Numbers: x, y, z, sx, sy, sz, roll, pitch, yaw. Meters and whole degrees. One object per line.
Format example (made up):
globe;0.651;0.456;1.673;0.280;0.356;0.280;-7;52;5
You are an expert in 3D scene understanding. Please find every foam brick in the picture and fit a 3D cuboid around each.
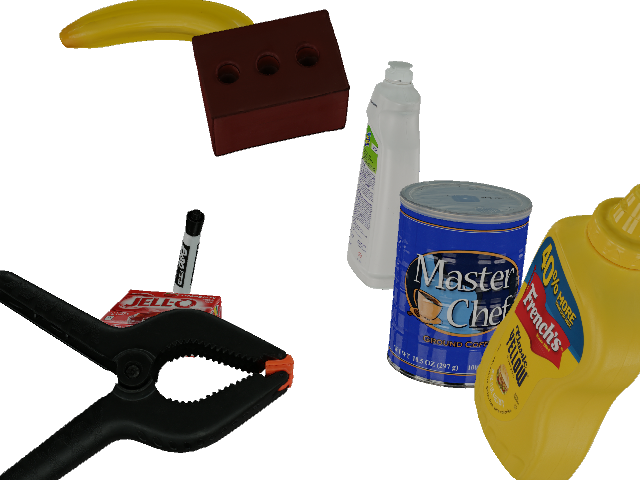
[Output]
foam brick;-0.028;-0.087;0.592;0.078;0.053;0.051;-13;-17;-5

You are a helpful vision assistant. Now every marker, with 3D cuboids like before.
marker;-0.139;0.013;1.130;0.020;0.020;0.121;0;-44;-18

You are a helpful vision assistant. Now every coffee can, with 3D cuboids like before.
coffee can;0.109;0.032;0.849;0.103;0.140;0.103;3;17;-1

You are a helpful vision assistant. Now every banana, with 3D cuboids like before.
banana;-0.132;-0.187;0.943;0.198;0.037;0.069;10;47;16

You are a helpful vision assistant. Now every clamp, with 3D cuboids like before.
clamp;-0.124;0.081;0.681;0.210;0.164;0.036;-9;-26;-8

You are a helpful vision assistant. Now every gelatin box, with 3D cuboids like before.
gelatin box;-0.139;0.071;0.933;0.089;0.030;0.073;4;20;12

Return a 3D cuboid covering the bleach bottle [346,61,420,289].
bleach bottle;0.080;-0.077;1.225;0.068;0.251;0.103;-2;24;-18

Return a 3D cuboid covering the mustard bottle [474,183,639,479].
mustard bottle;0.141;0.044;0.582;0.058;0.096;0.192;5;-45;-12
